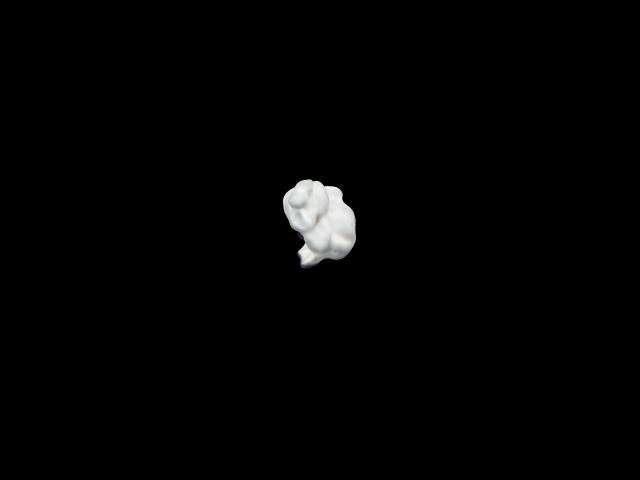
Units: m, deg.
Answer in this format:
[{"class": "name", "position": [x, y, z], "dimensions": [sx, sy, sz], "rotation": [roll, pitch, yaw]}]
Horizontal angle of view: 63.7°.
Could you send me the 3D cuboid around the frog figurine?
[{"class": "frog figurine", "position": [0.003, -0.043, 0.850], "dimensions": [0.123, 0.140, 0.155], "rotation": [13, -41, 12]}]
